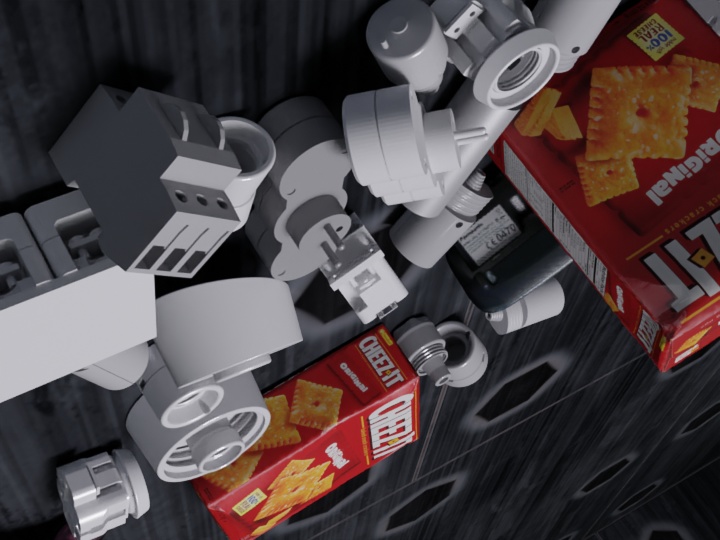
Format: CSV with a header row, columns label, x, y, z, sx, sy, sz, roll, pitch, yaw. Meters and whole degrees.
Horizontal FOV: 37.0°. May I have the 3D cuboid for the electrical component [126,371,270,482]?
label,x,y,z,sx,sy,sz,roll,pitch,yaw
electrical component,-0.122,0.124,0.849,0.108,0.060,0.108,-27,154,-14

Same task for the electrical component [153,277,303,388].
label,x,y,z,sx,sy,sz,roll,pitch,yaw
electrical component,-0.090,0.039,0.723,0.099,0.064,0.099,-21,177,-1

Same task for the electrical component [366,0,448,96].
label,x,y,z,sx,sy,sz,roll,pitch,yaw
electrical component,0.031,-0.123,0.619,0.040,0.040,0.078,-36,155,4

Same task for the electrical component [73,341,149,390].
label,x,y,z,sx,sy,sz,roll,pitch,yaw
electrical component,-0.170,0.045,0.671,0.043,0.043,0.081,-35,155,2

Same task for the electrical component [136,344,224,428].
label,x,y,z,sx,sy,sz,roll,pitch,yaw
electrical component,-0.131,0.081,0.777,0.055,0.047,0.055,-27,154,-14

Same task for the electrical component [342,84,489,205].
label,x,y,z,sx,sy,sz,roll,pitch,yaw
electrical component,0.040,-0.075,0.643,0.074,0.052,0.138,-9,174,10

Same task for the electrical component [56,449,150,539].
label,x,y,z,sx,sy,sz,roll,pitch,yaw
electrical component,-0.202,0.175,0.847,0.057,0.058,0.078,-18,150,-26

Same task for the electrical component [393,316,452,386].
label,x,y,z,sx,sy,sz,roll,pitch,yaw
electrical component,0.060,0.077,0.983,0.043,0.062,0.043,-27,154,-15

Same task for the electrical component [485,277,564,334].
label,x,y,z,sx,sy,sz,roll,pitch,yaw
electrical component,0.154,0.034,1.044,0.081,0.043,0.043,-16,150,-34

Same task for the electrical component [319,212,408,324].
label,x,y,z,sx,sy,sz,roll,pitch,yaw
electrical component,0.000,0.000,0.757,0.042,0.063,0.081,-36,-164,3

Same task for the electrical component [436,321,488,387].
label,x,y,z,sx,sy,sz,roll,pitch,yaw
electrical component,0.092,0.080,1.039,0.055,0.055,0.047,-35,151,1

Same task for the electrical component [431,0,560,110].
label,x,y,z,sx,sy,sz,roll,pitch,yaw
electrical component,0.082,-0.133,0.642,0.058,0.057,0.078,-44,153,21

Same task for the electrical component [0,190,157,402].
label,x,y,z,sx,sy,sz,roll,pitch,yaw
electrical component,-0.192,0.019,0.576,0.150,0.061,0.089,-23,153,-23

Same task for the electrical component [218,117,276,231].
label,x,y,z,sx,sy,sz,roll,pitch,yaw
electrical component,-0.076,-0.051,0.618,0.044,0.044,0.065,-20,157,-27

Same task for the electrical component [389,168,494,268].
label,x,y,z,sx,sy,sz,roll,pitch,yaw
electrical component,0.063,-0.044,0.795,0.043,0.043,0.081,2,137,-52

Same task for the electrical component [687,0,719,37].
label,x,y,z,sx,sy,sz,roll,pitch,yaw
electrical component,0.273,-0.203,0.726,0.113,0.078,0.057,-15,151,-36

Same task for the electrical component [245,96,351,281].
label,x,y,z,sx,sy,sz,roll,pitch,yaw
electrical component,-0.030,-0.035,0.662,0.052,0.073,0.138,-23,153,-22

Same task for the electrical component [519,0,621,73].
label,x,y,z,sx,sy,sz,roll,pitch,yaw
electrical component,0.130,-0.156,0.676,0.043,0.043,0.081,-14,149,-36
